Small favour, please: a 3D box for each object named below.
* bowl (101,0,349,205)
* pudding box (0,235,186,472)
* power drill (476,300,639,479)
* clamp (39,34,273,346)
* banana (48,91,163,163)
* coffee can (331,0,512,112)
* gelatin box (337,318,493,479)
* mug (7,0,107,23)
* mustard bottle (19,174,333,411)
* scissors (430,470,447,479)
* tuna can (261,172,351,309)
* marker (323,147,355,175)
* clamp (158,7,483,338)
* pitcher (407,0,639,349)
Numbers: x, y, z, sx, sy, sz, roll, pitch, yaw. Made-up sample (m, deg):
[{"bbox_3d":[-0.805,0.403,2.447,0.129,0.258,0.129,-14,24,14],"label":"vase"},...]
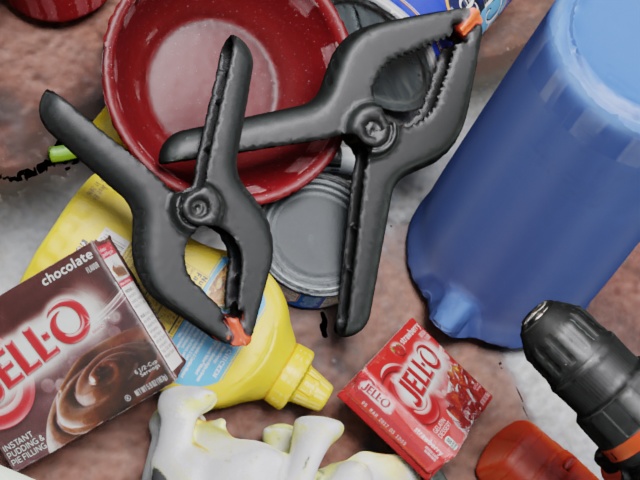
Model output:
[{"bbox_3d":[-0.060,-0.100,0.670,0.162,0.055,0.162,0,90,-20],"label":"bowl"},{"bbox_3d":[-0.145,0.063,0.598,0.113,0.039,0.090,-30,95,7],"label":"pudding box"},{"bbox_3d":[0.156,0.124,0.599,0.057,0.188,0.184,-42,84,-22],"label":"power drill"},{"bbox_3d":[-0.082,-0.021,0.585,0.120,0.039,0.171,-11,93,-14],"label":"clamp"},{"bbox_3d":[-0.117,-0.132,0.718,0.069,0.037,0.197,19,66,-5],"label":"banana"},{"bbox_3d":[0.073,-0.173,0.742,0.103,0.103,0.140,38,65,3],"label":"coffee can"},{"bbox_3d":[0.060,0.094,0.650,0.073,0.030,0.089,44,28,7],"label":"gelatin box"},{"bbox_3d":[-0.171,-0.206,0.702,0.093,0.081,0.117,28,67,12],"label":"mug"},{"bbox_3d":[-0.077,0.046,0.644,0.191,0.058,0.096,32,78,0],"label":"mustard bottle"},{"bbox_3d":[0.112,0.185,0.655,0.096,0.016,0.202,3,51,-37],"label":"scissors"},{"bbox_3d":[-0.005,0.001,0.693,0.086,0.034,0.086,5,68,-12],"label":"tuna can"},{"bbox_3d":[-0.031,-0.058,0.719,0.121,0.020,0.020,4,68,-12],"label":"marker"},{"bbox_3d":[0.017,-0.069,0.645,0.164,0.036,0.210,38,83,-16],"label":"clamp"},{"bbox_3d":[0.150,-0.048,0.635,0.145,0.243,0.149,1,62,-12],"label":"pitcher"}]
